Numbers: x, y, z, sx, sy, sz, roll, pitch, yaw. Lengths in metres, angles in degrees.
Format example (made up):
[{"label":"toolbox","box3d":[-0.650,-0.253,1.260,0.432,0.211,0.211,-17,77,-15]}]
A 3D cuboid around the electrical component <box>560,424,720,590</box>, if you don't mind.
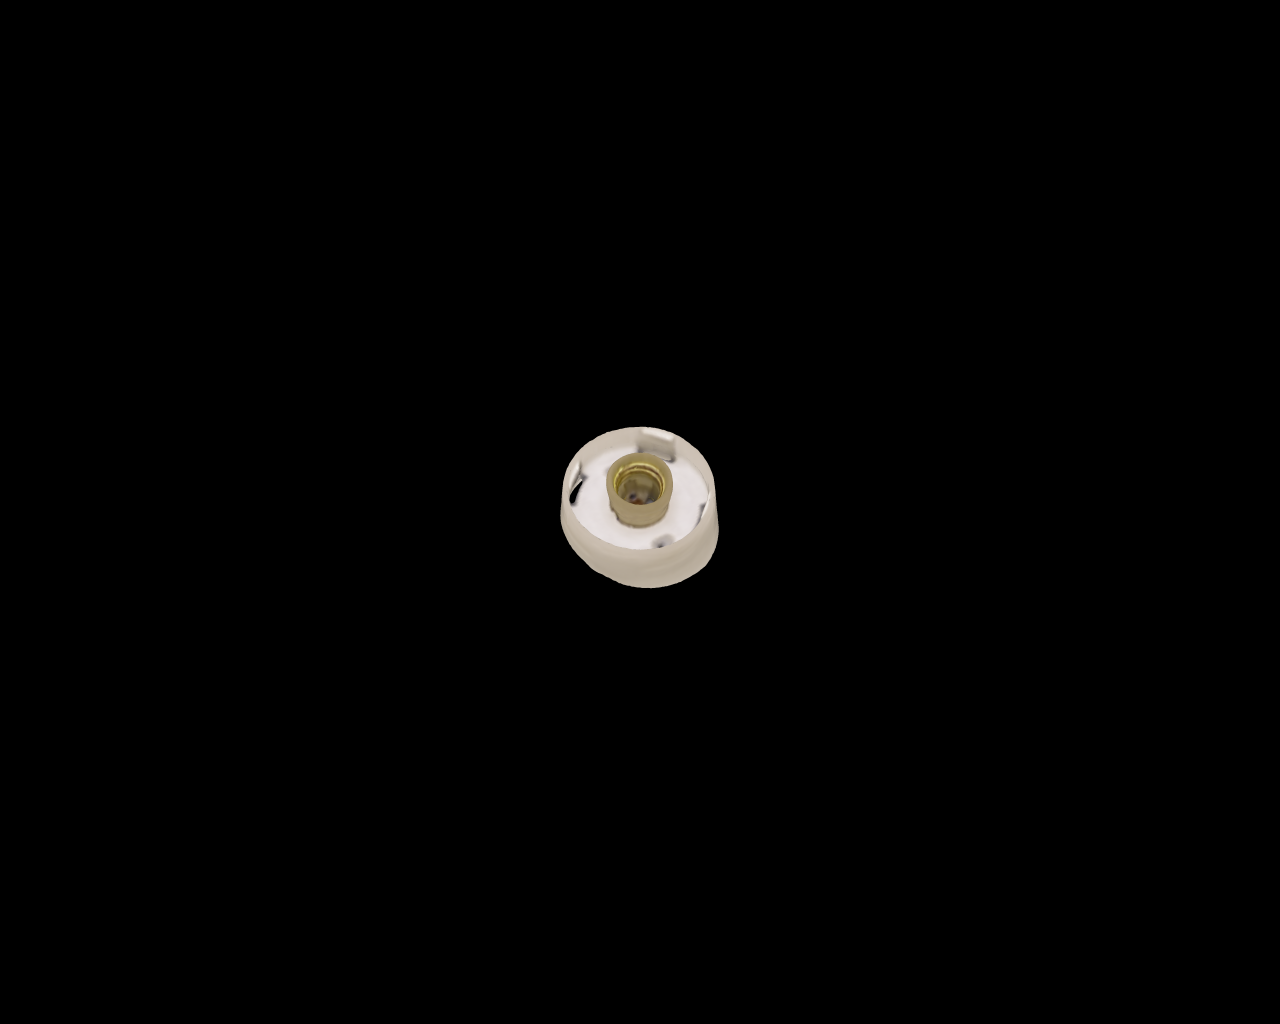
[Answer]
[{"label":"electrical component","box3d":[0.001,-0.003,0.650,0.099,0.099,0.064,0,-34,0]}]
